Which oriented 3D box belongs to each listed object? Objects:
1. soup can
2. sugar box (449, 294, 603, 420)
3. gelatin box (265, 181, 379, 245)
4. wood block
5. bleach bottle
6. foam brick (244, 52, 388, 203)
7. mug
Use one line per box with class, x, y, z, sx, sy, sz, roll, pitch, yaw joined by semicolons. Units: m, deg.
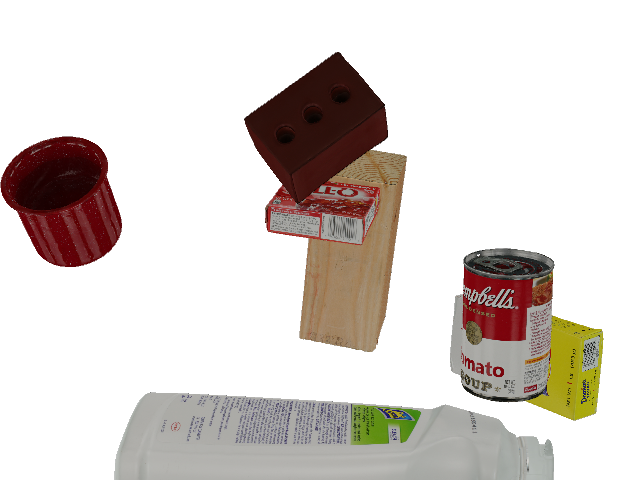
soup can;0.142;0.064;0.819;0.068;0.102;0.068;0;17;0
sugar box;0.217;0.121;1.150;0.048;0.093;0.177;-8;16;-41
gelatin box;0.003;-0.029;0.951;0.089;0.030;0.073;8;25;12
wood block;0.036;0.008;1.191;0.090;0.206;0.090;10;27;8
bleach bottle;0.012;0.134;0.636;0.251;0.068;0.102;1;19;2
foam brick;-0.002;-0.073;0.696;0.078;0.053;0.051;-37;-18;-5
mug;-0.224;-0.040;0.947;0.093;0.117;0.081;-7;-41;2
